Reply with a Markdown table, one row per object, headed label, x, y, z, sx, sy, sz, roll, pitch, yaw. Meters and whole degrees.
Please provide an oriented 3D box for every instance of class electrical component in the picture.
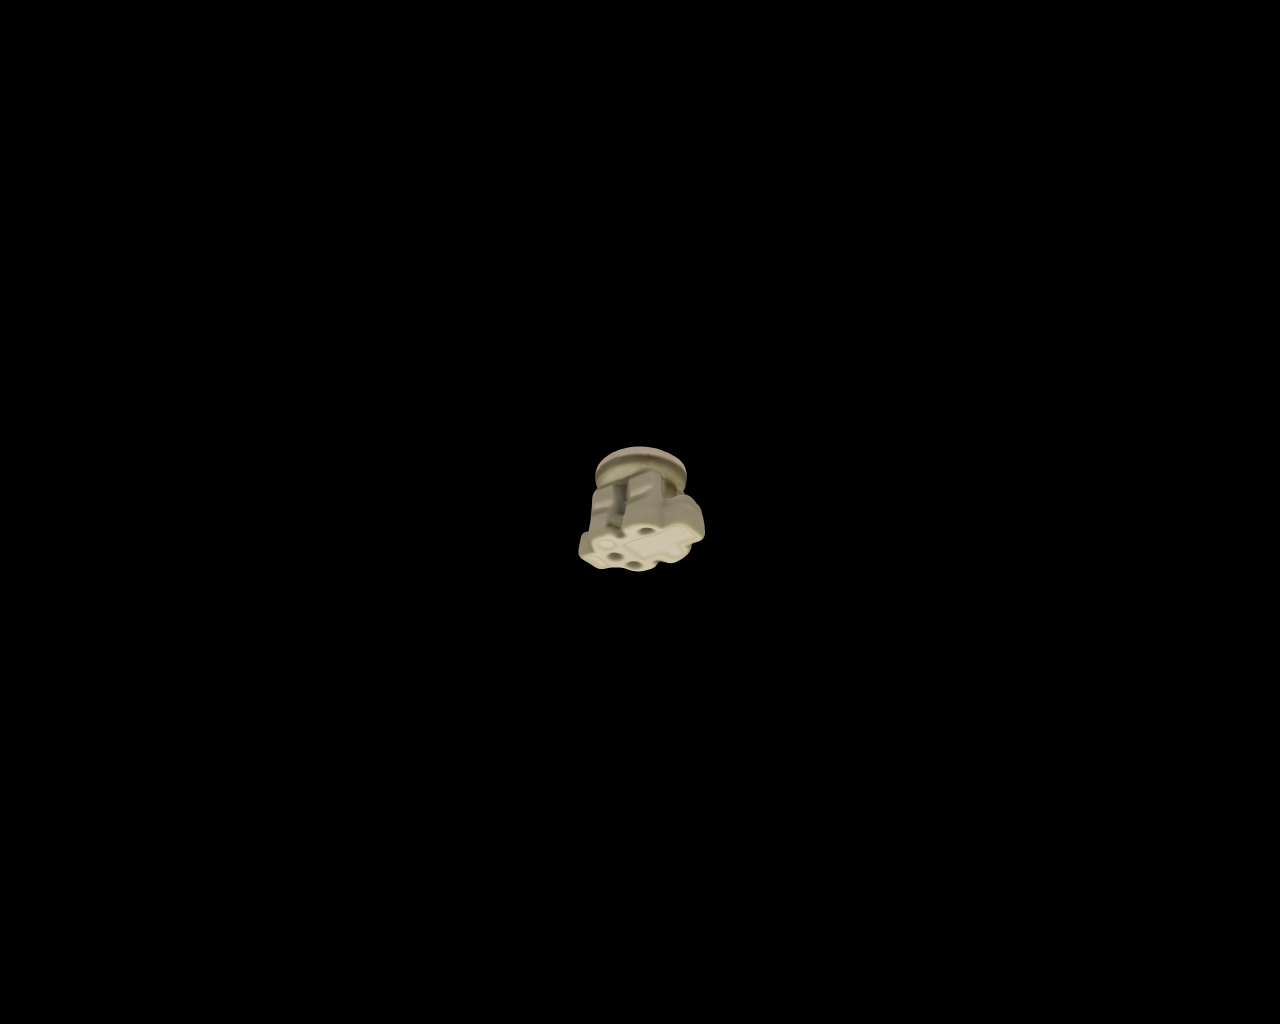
| label | x | y | z | sx | sy | sz | roll | pitch | yaw |
| --- | --- | --- | --- | --- | --- | --- | --- | --- | --- |
| electrical component | 0.001 | -0.003 | 0.650 | 0.078 | 0.057 | 0.058 | -19 | -36 | 29 |
